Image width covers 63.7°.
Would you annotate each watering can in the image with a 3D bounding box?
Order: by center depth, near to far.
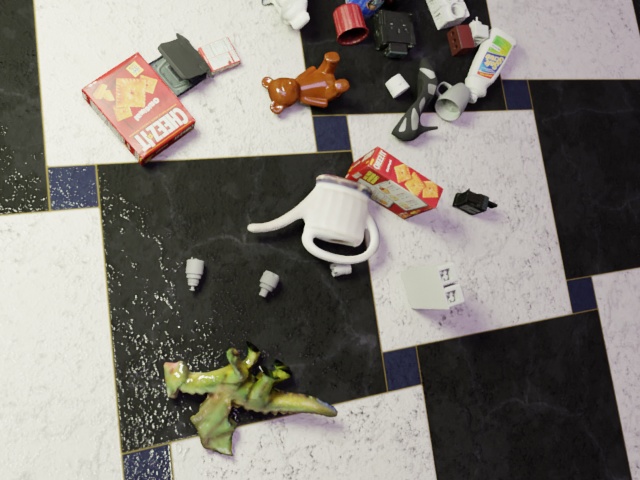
[{"bbox_3d":[0.004,-0.067,1.322,0.347,0.103,0.227,16,76,-15],"label":"watering can"}]

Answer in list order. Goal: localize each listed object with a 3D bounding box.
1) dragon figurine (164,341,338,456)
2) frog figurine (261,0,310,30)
[{"bbox_3d":[-0.180,0.388,1.205,0.409,0.122,0.243,37,89,-8],"label":"dragon figurine"},{"bbox_3d":[-0.073,-0.644,1.371,0.160,0.134,0.124,42,41,11],"label":"frog figurine"}]
